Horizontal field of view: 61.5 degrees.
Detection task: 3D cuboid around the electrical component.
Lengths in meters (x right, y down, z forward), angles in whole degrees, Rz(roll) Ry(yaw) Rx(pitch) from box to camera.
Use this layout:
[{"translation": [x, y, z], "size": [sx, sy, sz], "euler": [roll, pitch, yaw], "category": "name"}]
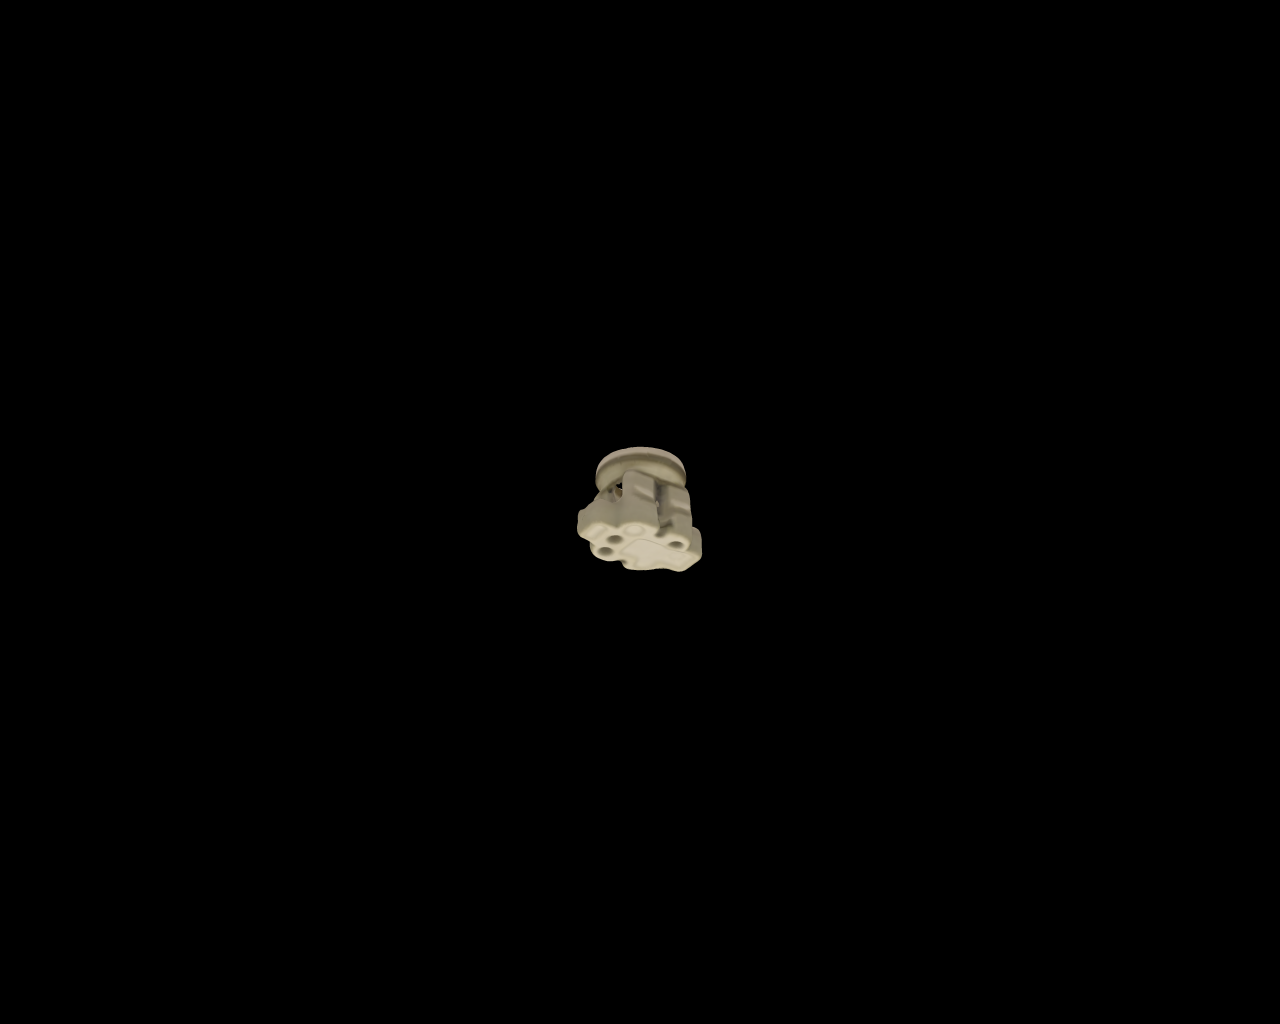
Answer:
[{"translation": [0.001, -0.003, 0.650], "size": [0.078, 0.057, 0.058], "euler": [19, -36, -29], "category": "electrical component"}]
